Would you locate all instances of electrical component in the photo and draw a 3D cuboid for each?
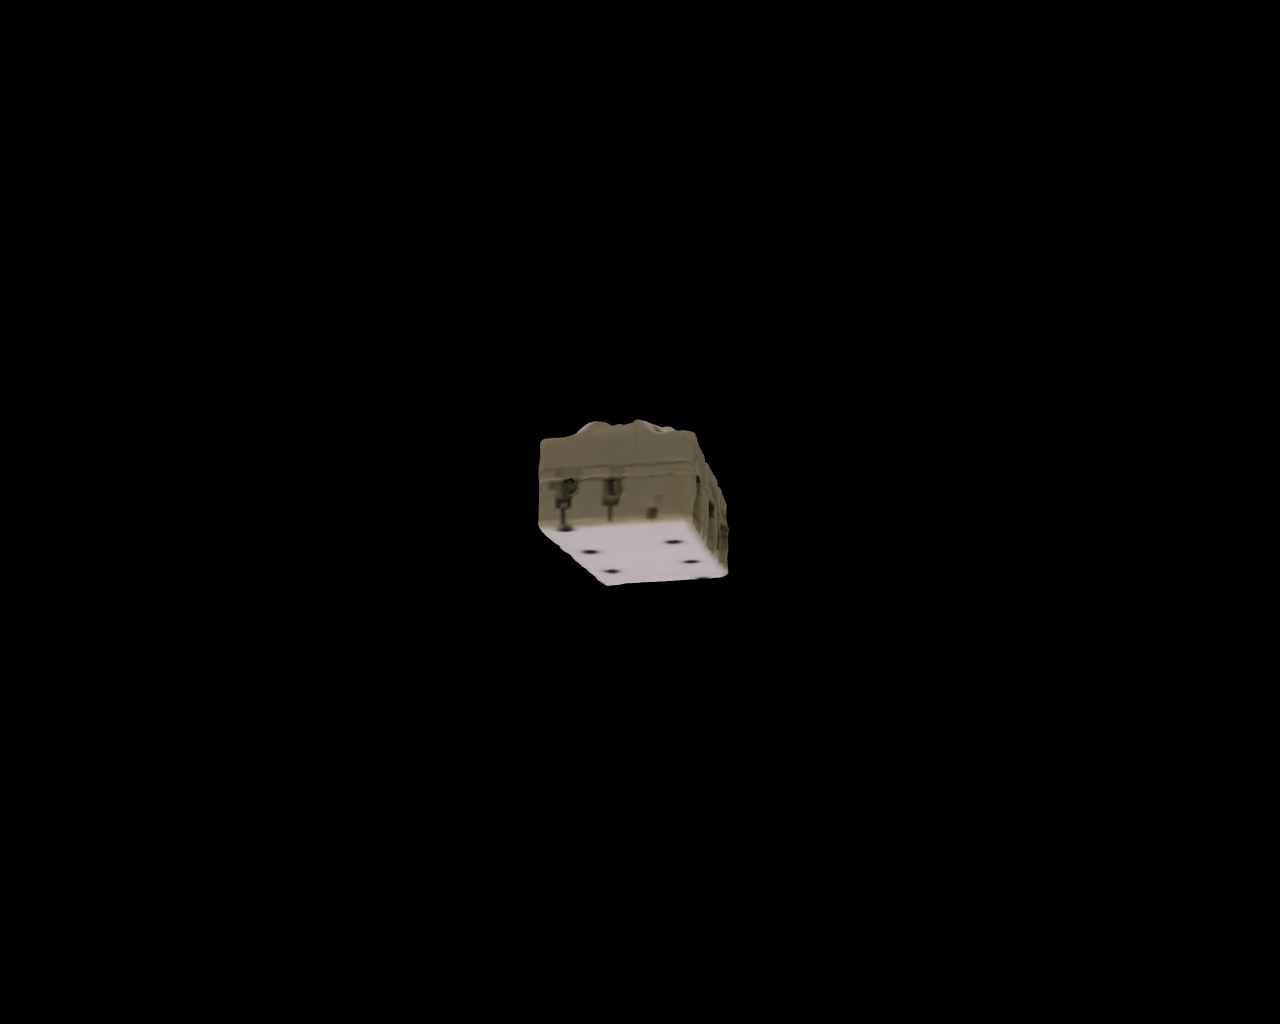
[{"bbox_3d":[0.001,-0.003,0.650,0.089,0.062,0.150,-3,-16,11],"label":"electrical component"}]
